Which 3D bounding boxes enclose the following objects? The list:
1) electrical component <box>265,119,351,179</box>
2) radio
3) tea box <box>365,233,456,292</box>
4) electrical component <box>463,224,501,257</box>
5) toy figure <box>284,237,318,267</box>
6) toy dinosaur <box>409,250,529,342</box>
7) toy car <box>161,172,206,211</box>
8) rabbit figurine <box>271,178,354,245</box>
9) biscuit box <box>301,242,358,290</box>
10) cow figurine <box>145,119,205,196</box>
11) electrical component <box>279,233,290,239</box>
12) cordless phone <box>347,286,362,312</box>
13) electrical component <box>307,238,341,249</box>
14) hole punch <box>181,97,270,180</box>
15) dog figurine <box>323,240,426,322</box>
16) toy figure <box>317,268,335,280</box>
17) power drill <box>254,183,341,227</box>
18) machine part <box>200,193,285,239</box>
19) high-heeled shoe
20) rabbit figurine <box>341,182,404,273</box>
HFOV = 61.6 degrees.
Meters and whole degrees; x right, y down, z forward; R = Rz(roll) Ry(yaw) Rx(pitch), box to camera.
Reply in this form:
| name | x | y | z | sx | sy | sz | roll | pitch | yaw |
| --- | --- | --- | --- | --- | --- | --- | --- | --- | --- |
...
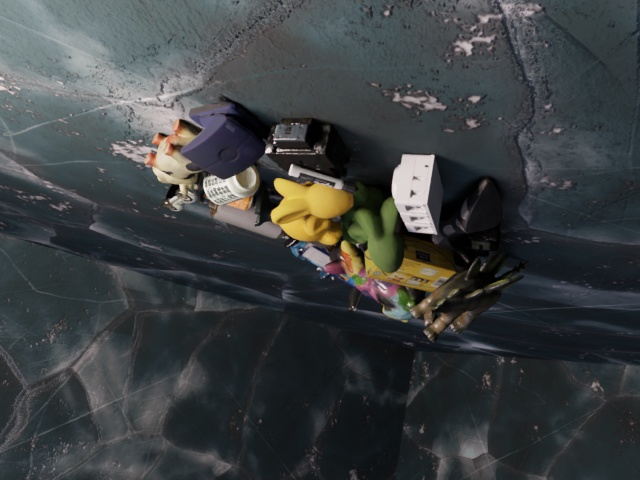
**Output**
| name | x | y | z | sx | sy | sz | roll | pitch | yaw |
| --- | --- | --- | --- | --- | --- | --- | --- | --- | --- |
| electrical component | -0.023 | -0.151 | 0.898 | 0.115 | 0.058 | 0.134 | 2 | 163 | 25 |
| radio | 0.249 | 0.019 | 1.266 | 0.229 | 0.073 | 0.131 | 22 | 161 | -26 |
| tea box | 0.192 | 0.047 | 1.150 | 0.169 | 0.068 | 0.098 | 16 | 140 | -21 |
| electrical component | 0.352 | -0.003 | 1.160 | 0.075 | 0.047 | 0.119 | 6 | 164 | 25 |
| toy figure | -0.016 | 0.023 | 1.470 | 0.089 | 0.082 | 0.180 | 0 | 158 | 43 |
| toy dinosaur | 0.340 | 0.112 | 1.167 | 0.198 | 0.105 | 0.471 | -44 | 163 | 30 |
| toy car | -0.305 | -0.113 | 1.208 | 0.056 | 0.073 | 0.202 | 24 | 161 | -26 |
| rabbit figurine | -0.011 | -0.069 | 0.992 | 0.162 | 0.122 | 0.173 | 12 | 166 | -27 |
| biscuit box | 0.057 | 0.056 | 1.354 | 0.202 | 0.063 | 0.059 | 30 | 137 | -9 |
| cow figurine | -0.265 | -0.152 | 1.037 | 0.127 | 0.085 | 0.195 | 28 | 157 | -30 |
| electrical component | -0.112 | -0.036 | 1.392 | 0.102 | 0.045 | 0.078 | 21 | 163 | -31 |
| cordless phone | 0.118 | 0.103 | 1.459 | 0.089 | 0.184 | 0.146 | 22 | 162 | -18 |
| electrical component | -0.002 | -0.004 | 1.192 | 0.094 | 0.021 | 0.063 | -14 | 149 | 42 |
| hole punch | -0.157 | -0.165 | 0.898 | 0.116 | 0.092 | 0.142 | -5 | 154 | 36 |
| dog figurine | 0.117 | 0.084 | 1.221 | 0.219 | 0.108 | 0.192 | 27 | -165 | -34 |
| toy figure | 0.056 | 0.049 | 1.428 | 0.154 | 0.064 | 0.058 | -41 | 179 | 27 |
| power drill | -0.039 | -0.066 | 1.186 | 0.207 | 0.086 | 0.232 | 7 | 156 | -7 |
| machine part | -0.170 | -0.063 | 1.282 | 0.243 | 0.079 | 0.079 | 19 | 163 | -24 |
| high-heeled shoe | 0.270 | -0.061 | 1.045 | 0.086 | 0.145 | 0.248 | -17 | 141 | -17 |
| rabbit figurine | 0.116 | -0.025 | 1.026 | 0.121 | 0.170 | 0.159 | -19 | 146 | -7 |
